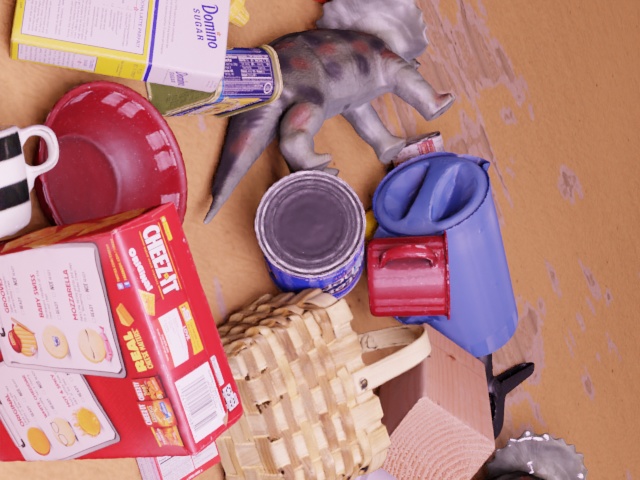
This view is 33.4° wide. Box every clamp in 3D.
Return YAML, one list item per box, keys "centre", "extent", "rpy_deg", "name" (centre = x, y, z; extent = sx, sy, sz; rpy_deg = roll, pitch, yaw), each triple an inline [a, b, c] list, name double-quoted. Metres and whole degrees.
- centre: [0.211, 0.181, 1.376]
  extent: [0.164, 0.036, 0.209]
  rpy_deg: [57, 44, -26]
  name: "clamp"

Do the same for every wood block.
- centre: [0.119, 0.179, 1.127]
  extent: [0.091, 0.090, 0.206]
  rpy_deg: [35, 16, -4]
  name: "wood block"

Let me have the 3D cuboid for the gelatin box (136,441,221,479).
- centre: [-0.133, 0.173, 0.953]
  extent: [0.073, 0.030, 0.089]
  rpy_deg: [-26, 102, -49]
  name: "gelatin box"

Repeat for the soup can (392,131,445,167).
- centre: [0.130, -0.075, 1.306]
  extent: [0.068, 0.069, 0.102]
  rpy_deg: [-28, 103, -50]
  name: "soup can"

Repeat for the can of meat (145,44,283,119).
- centre: [-0.101, -0.149, 1.007]
  extent: [0.083, 0.102, 0.057]
  rpy_deg: [-10, 90, -49]
  name: "can of meat"

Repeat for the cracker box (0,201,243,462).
- centre: [-0.173, 0.072, 0.776]
  extent: [0.072, 0.214, 0.164]
  rpy_deg: [-32, 107, -52]
  name: "cracker box"

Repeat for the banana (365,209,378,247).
- centre: [0.019, -0.024, 1.185]
  extent: [0.197, 0.037, 0.070]
  rpy_deg: [5, 57, -53]
  name: "banana"

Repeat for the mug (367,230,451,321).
- centre: [0.090, 0.033, 1.084]
  extent: [0.117, 0.081, 0.093]
  rpy_deg: [75, 14, -69]
  name: "mug"

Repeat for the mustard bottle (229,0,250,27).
- centre: [-0.135, -0.268, 1.025]
  extent: [0.191, 0.058, 0.096]
  rpy_deg: [37, 49, -41]
  name: "mustard bottle"

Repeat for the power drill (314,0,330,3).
- centre: [0.026, -0.368, 1.251]
  extent: [0.184, 0.057, 0.187]
  rpy_deg: [1, 78, -48]
  name: "power drill"

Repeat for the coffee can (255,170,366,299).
- centre: [-0.007, 0.001, 1.039]
  extent: [0.140, 0.103, 0.103]
  rpy_deg: [83, 8, -76]
  name: "coffee can"

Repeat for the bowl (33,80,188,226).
- centre: [-0.189, -0.052, 0.912]
  extent: [0.161, 0.055, 0.162]
  rpy_deg: [15, 71, -49]
  name: "bowl"

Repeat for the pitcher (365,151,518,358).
- centre: [0.148, 0.032, 1.238]
  extent: [0.145, 0.149, 0.242]
  rpy_deg: [-84, 158, -45]
  name: "pitcher"

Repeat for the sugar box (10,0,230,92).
- centre: [-0.167, -0.187, 0.908]
  extent: [0.176, 0.048, 0.093]
  rpy_deg: [9, 73, -17]
  name: "sugar box"
